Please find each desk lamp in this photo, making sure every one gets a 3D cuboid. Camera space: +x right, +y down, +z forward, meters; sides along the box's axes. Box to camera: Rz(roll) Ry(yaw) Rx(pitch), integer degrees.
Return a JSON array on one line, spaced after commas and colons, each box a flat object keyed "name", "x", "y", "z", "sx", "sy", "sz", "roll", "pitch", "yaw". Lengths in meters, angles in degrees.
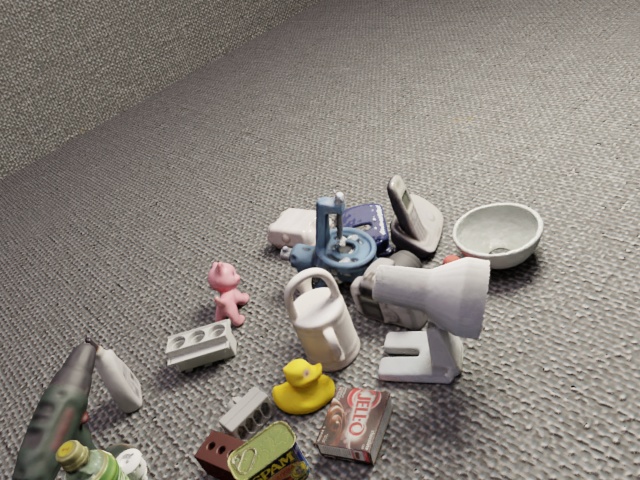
[{"name": "desk lamp", "x": 0.172, "y": 0.123, "z": 0.891, "sx": 0.202, "sy": 0.214, "sz": 0.118, "roll": -5, "pitch": 37, "yaw": 22}]

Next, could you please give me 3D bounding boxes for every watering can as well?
[{"name": "watering can", "x": -0.007, "y": 0.126, "z": 0.996, "sx": 0.101, "sy": 0.194, "sz": 0.172, "roll": -38, "pitch": 38, "yaw": -24}]

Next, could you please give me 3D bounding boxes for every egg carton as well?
[{"name": "egg carton", "x": -0.048, "y": -0.020, "z": 1.331, "sx": 0.149, "sy": 0.069, "sz": 0.107, "roll": 7, "pitch": 43, "yaw": 34}]

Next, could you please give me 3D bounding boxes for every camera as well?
[{"name": "camera", "x": 0.145, "y": 0.078, "z": 1.068, "sx": 0.142, "sy": 0.101, "sz": 0.137, "roll": 13, "pitch": 46, "yaw": 39}]

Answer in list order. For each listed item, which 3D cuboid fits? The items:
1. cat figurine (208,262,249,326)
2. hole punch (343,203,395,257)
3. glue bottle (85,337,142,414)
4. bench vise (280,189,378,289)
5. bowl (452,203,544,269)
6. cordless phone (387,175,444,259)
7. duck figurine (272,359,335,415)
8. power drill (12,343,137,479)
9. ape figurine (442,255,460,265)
[{"name": "cat figurine", "x": -0.200, "y": 0.102, "z": 1.196, "sx": 0.067, "sy": 0.118, "sz": 0.127, "roll": -14, "pitch": 35, "yaw": 10}, {"name": "hole punch", "x": 0.096, "y": -0.016, "z": 1.231, "sx": 0.108, "sy": 0.091, "sz": 0.101, "roll": -14, "pitch": 35, "yaw": 10}, {"name": "glue bottle", "x": -0.382, "y": 0.239, "z": 1.051, "sx": 0.037, "sy": 0.173, "sz": 0.078, "roll": -25, "pitch": 34, "yaw": -6}, {"name": "bench vise", "x": 0.011, "y": 0.011, "z": 1.123, "sx": 0.207, "sy": 0.220, "sz": 0.121, "roll": -15, "pitch": 34, "yaw": 8}, {"name": "bowl", "x": 0.341, "y": 0.004, "z": 1.093, "sx": 0.167, "sy": 0.075, "sz": 0.167, "roll": -14, "pitch": 35, "yaw": 10}, {"name": "cordless phone", "x": 0.188, "y": -0.069, "z": 1.174, "sx": 0.094, "sy": 0.185, "sz": 0.148, "roll": -3, "pitch": 38, "yaw": 24}, {"name": "duck figurine", "x": -0.035, "y": 0.236, "z": 0.953, "sx": 0.104, "sy": 0.086, "sz": 0.077, "roll": -16, "pitch": 34, "yaw": 6}, {"name": "power drill", "x": -0.381, "y": 0.313, "z": 0.916, "sx": 0.075, "sy": 0.209, "sz": 0.229, "roll": -8, "pitch": 36, "yaw": 18}, {"name": "ape figurine", "x": 0.245, "y": 0.068, "z": 1.038, "sx": 0.075, "sy": 0.092, "sz": 0.078, "roll": 7, "pitch": 42, "yaw": 34}]
